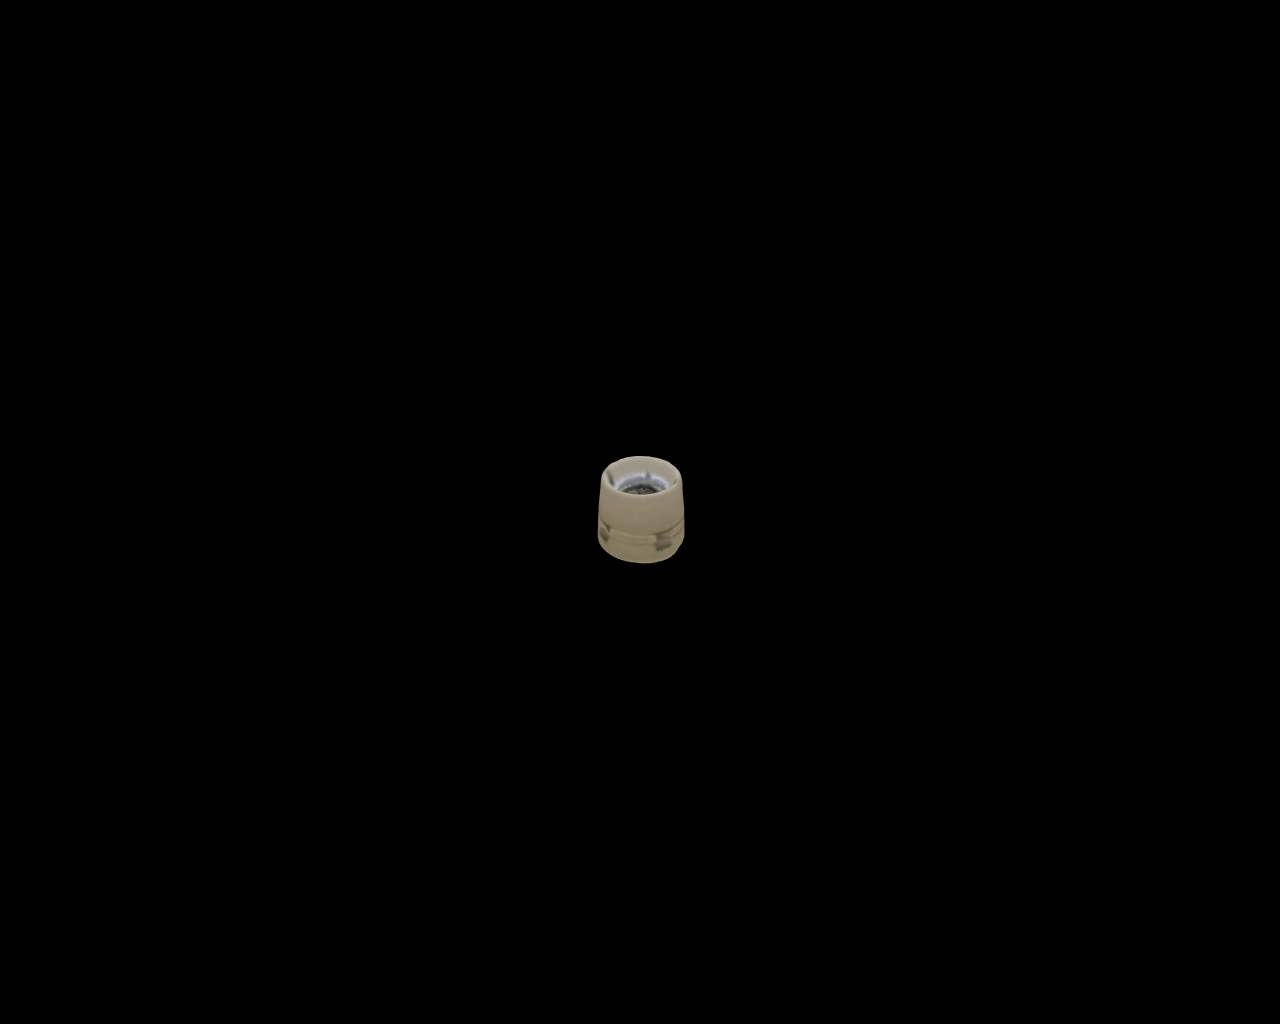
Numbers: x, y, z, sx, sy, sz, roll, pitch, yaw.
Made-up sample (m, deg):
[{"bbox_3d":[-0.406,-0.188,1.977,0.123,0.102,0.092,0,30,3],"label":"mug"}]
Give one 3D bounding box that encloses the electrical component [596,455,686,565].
[{"bbox_3d":[0.001,-0.003,0.650,0.055,0.047,0.055,0,33,0],"label":"electrical component"}]
